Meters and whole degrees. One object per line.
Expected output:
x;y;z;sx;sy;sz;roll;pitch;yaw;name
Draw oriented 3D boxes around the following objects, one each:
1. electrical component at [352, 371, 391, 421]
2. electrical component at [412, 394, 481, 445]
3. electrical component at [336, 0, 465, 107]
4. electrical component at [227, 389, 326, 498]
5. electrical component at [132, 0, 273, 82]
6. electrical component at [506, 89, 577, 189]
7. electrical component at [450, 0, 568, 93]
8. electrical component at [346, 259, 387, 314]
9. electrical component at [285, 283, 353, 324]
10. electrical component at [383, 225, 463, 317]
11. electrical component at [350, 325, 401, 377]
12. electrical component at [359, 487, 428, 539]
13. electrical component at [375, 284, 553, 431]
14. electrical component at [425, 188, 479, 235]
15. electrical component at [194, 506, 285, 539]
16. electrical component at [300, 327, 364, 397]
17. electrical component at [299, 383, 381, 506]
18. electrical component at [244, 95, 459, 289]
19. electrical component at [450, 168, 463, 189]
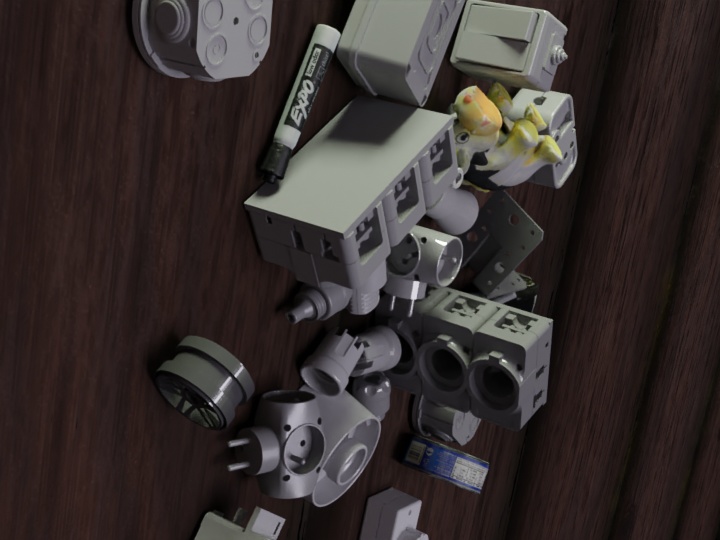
0.010;0.123;0.976;0.035;0.035;0.061;-36;136;-45;electrical component
0.092;0.136;1.099;0.080;0.051;0.080;-33;132;-47;electrical component
0.034;-0.191;0.814;0.078;0.057;0.113;39;72;-72;electrical component
-0.070;0.138;0.840;0.079;0.044;0.077;-5;100;-41;electrical component
-0.094;-0.153;0.647;0.080;0.051;0.080;-34;132;-47;electrical component
0.181;-0.135;1.094;0.053;0.059;0.095;-52;144;-31;electrical component
0.136;-0.198;0.951;0.061;0.096;0.061;11;95;-59;electrical component
0.000;0.000;0.886;0.043;0.043;0.081;-40;137;-43;electrical component
-0.035;0.025;0.851;0.061;0.035;0.035;-34;132;-44;electrical component
0.041;0.000;0.919;0.044;0.077;0.079;-12;116;-56;electrical component
0.007;0.072;0.940;0.046;0.040;0.040;-13;116;-50;electrical component
0.042;0.271;1.064;0.047;0.076;0.083;-6;110;-57;electrical component
0.088;0.074;0.963;0.062;0.150;0.089;-36;135;-46;electrical component
0.075;-0.062;0.979;0.065;0.044;0.044;26;83;-55;electrical component
-0.096;0.219;0.825;0.081;0.064;0.042;-65;148;-14;electrical component
-0.022;0.076;0.895;0.046;0.040;0.040;-57;147;-34;electrical component
-0.030;0.149;0.919;0.099;0.064;0.099;-42;151;-30;electrical component
-0.002;-0.059;0.807;0.150;0.089;0.061;-48;142;-35;electrical component
0.057;-0.085;0.916;0.043;0.062;0.043;-34;133;-47;electrical component
